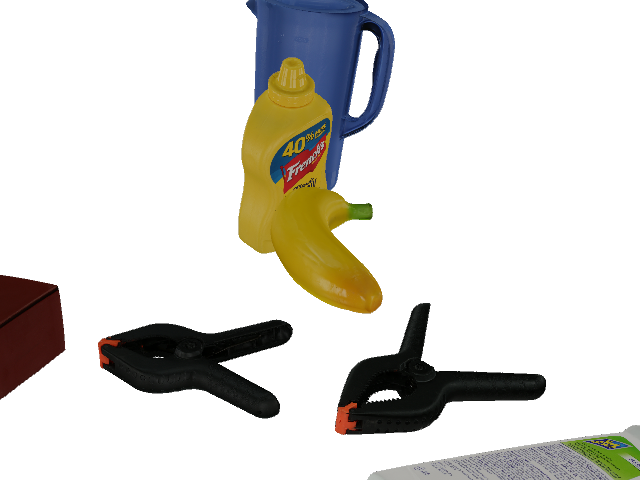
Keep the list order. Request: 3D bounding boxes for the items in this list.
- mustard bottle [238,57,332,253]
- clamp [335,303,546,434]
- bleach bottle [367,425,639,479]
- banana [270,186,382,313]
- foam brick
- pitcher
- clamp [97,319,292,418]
[{"bbox_3d":[-0.030,-0.082,0.974,0.058,0.192,0.096,36,51,28],"label":"mustard bottle"},{"bbox_3d":[0.101,0.135,1.004,0.165,0.036,0.209,27,36,32],"label":"clamp"},{"bbox_3d":[0.157,0.158,0.635,0.250,0.068,0.103,-7,20,-21],"label":"bleach bottle"},{"bbox_3d":[0.002,-0.002,0.680,0.069,0.037,0.197,1,19,1],"label":"banana"},{"bbox_3d":[-0.219,0.065,0.724,0.053,0.051,0.078,10,28,25],"label":"foam brick"},{"bbox_3d":[-0.011,-0.179,1.300,0.144,0.243,0.149,-6,28,-25],"label":"pitcher"},{"bbox_3d":[-0.105,0.100,0.939,0.171,0.039,0.120,11,27,9],"label":"clamp"}]
